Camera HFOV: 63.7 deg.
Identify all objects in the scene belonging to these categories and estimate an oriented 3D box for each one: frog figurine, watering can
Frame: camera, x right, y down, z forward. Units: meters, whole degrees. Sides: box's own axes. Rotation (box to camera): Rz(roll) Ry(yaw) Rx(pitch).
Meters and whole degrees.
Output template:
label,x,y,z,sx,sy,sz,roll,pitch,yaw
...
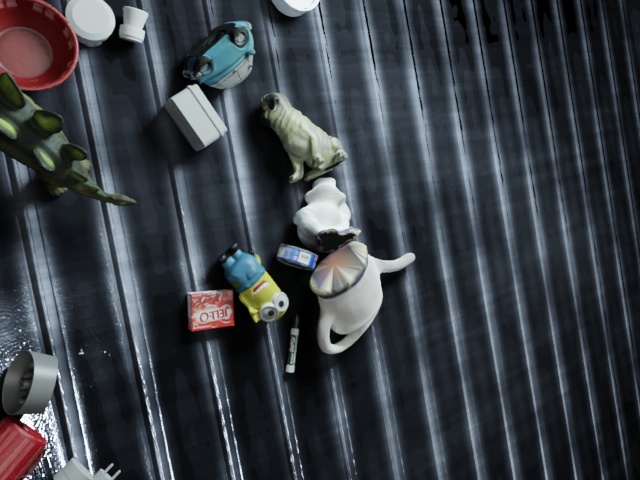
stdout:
label,x,y,z,sx,sy,sz,roll,pitch,yaw
frog figurine,0.003,-0.057,1.141,0.138,0.120,0.162,-11,58,-23
watering can,0.096,0.092,1.156,0.353,0.104,0.219,-48,135,-27
